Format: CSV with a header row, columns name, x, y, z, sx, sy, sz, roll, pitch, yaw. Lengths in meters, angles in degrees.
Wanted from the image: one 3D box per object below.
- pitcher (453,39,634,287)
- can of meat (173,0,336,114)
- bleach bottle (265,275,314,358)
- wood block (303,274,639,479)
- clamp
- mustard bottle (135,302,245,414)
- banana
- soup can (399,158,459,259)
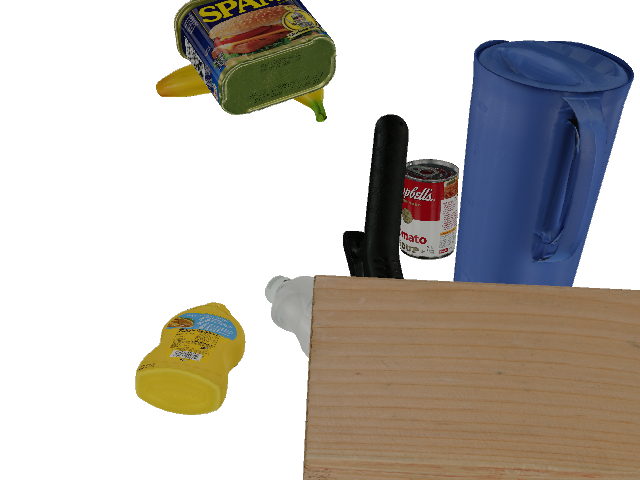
name,x,y,z,sx,sy,sz,roll,pitch,yaw
pitcher,0.188,-0.045,0.939,0.145,0.243,0.149,21,33,27
can of meat,-0.049,-0.149,0.818,0.102,0.084,0.057,-21,-37,-17
bleach bottle,0.028,0.094,0.995,0.102,0.068,0.251,-24,35,-33
wood block,0.096,0.077,0.517,0.206,0.091,0.090,3,-24,-1
clamp,0.043,0.023,0.790,0.036,0.210,0.165,4,-41,-6
mustard bottle,-0.137,0.122,1.208,0.096,0.058,0.191,7,25,7
banana,-0.077,-0.170,1.137,0.198,0.037,0.069,10,44,19
soup can,0.127,-0.037,1.257,0.068,0.102,0.068,-1,25,0
